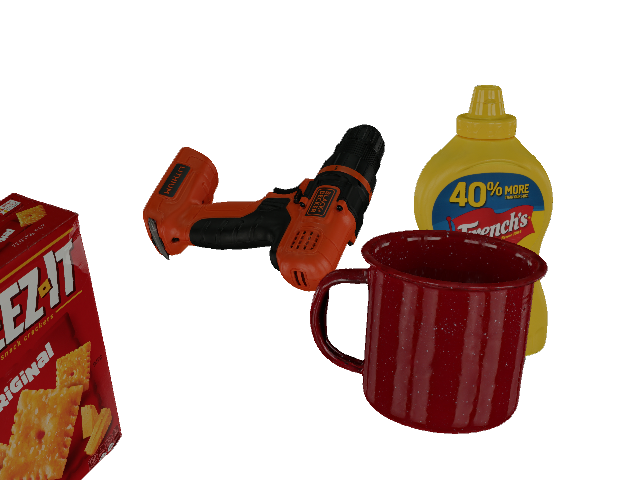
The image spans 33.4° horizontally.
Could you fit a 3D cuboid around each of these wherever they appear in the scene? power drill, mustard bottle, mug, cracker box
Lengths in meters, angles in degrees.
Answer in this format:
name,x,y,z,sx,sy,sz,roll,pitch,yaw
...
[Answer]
name,x,y,z,sx,sy,sz,roll,pitch,yaw
power drill,-0.048,-0.040,0.940,0.188,0.057,0.184,4,46,24
mustard bottle,0.114,-0.012,0.750,0.096,0.192,0.058,-2,15,-5
mug,0.052,0.045,0.547,0.117,0.081,0.093,5,17,3
cracker box,-0.223,0.101,0.742,0.072,0.214,0.164,15,37,25
